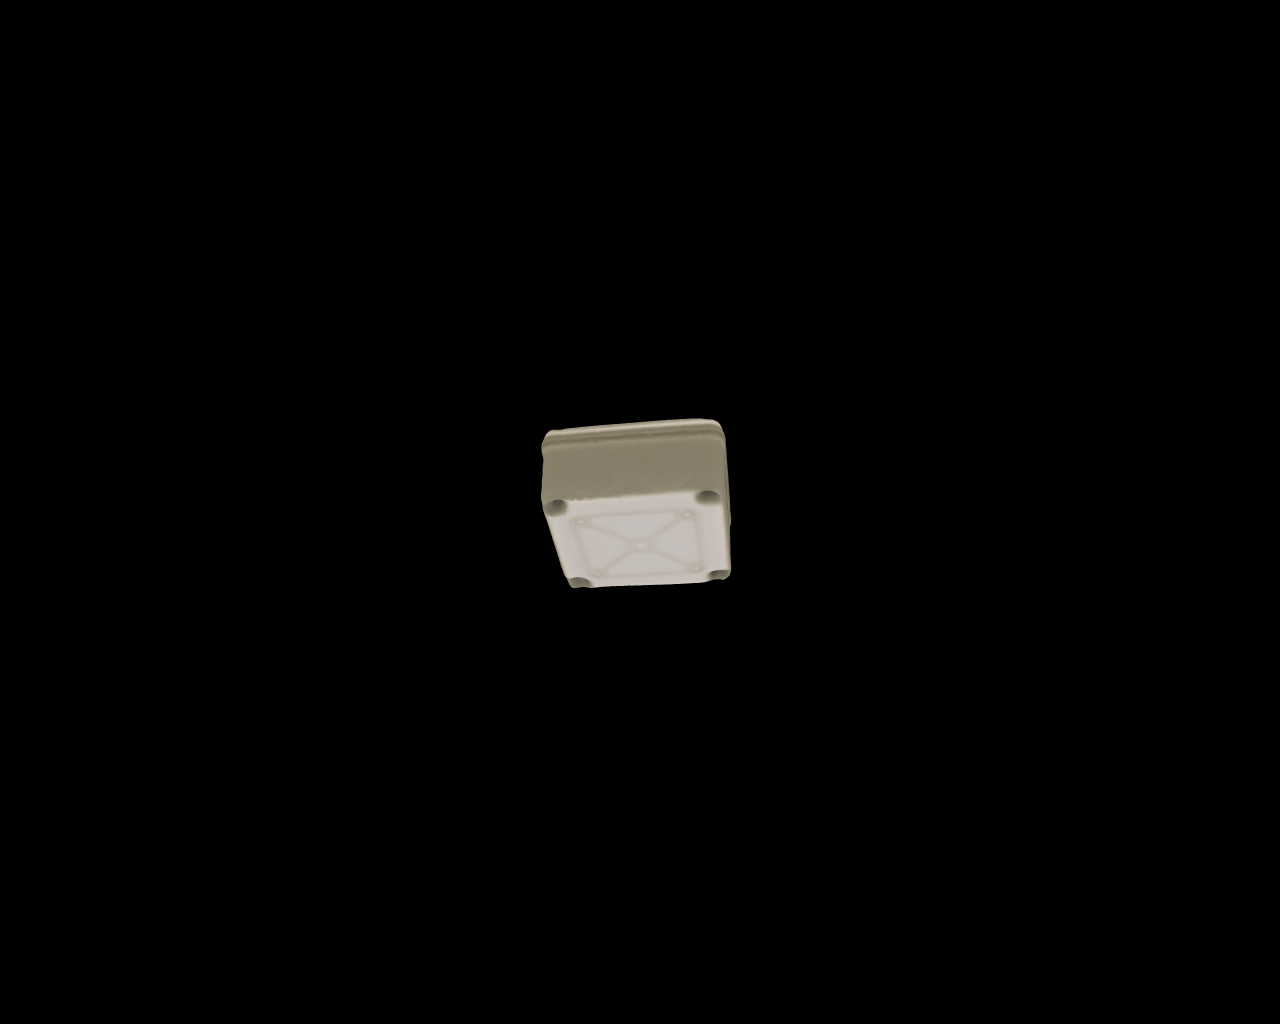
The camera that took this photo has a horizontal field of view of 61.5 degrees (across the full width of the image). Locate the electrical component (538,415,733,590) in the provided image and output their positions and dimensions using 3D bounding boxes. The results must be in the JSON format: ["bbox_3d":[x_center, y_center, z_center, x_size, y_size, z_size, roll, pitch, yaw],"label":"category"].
[{"bbox_3d":[0.001,-0.003,0.650,0.109,0.056,0.108,-3,-33,5],"label":"electrical component"}]
